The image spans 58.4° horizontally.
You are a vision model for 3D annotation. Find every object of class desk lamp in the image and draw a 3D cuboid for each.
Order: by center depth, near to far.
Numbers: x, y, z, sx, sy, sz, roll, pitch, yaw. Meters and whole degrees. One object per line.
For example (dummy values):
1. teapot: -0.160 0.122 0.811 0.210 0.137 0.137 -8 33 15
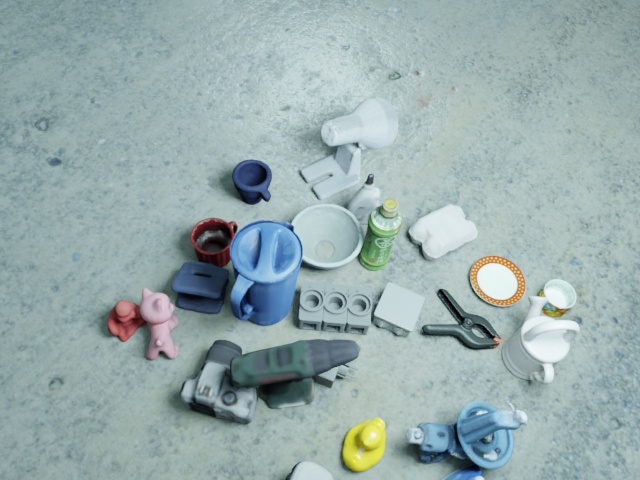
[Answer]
1. desk lamp: 0.070 -0.222 1.356 0.203 0.213 0.117 -28 65 -21

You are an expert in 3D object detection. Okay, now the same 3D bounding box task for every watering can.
1. watering can: 0.444 0.197 1.153 0.101 0.194 0.172 -16 62 -14

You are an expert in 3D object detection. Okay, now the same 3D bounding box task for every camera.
1. camera: -0.182 0.265 1.100 0.143 0.101 0.137 14 58 3

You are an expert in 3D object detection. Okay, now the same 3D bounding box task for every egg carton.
1. egg carton: 0.288 -0.019 1.340 0.150 0.069 0.107 -26 65 -20

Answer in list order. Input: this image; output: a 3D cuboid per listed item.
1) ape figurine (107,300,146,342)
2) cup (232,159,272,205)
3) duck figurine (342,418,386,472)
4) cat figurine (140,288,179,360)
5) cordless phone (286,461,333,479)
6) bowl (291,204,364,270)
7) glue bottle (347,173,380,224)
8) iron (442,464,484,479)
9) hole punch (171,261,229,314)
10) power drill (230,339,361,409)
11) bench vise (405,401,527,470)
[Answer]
1. ape figurine: -0.392 0.152 1.152 0.078 0.092 0.076 -11 61 -12
2. cup: -0.150 -0.118 1.339 0.092 0.095 0.117 -30 66 -22
3. duck figurine: 0.087 0.378 1.069 0.077 0.086 0.105 34 62 15
4. cat figurine: -0.322 0.161 1.138 0.067 0.118 0.127 -7 60 -10
5. cordless phone: -0.025 0.443 0.959 0.094 0.185 0.147 14 58 3
6. bowl: 0.012 0.005 1.294 0.167 0.075 0.167 3 59 -4
7. glue bottle: 0.105 -0.095 1.307 0.078 0.173 0.037 0 59 -6
8. iron: 0.228 0.483 0.988 0.118 0.141 0.259 34 62 15
9. hole punch: -0.251 0.090 1.205 0.108 0.091 0.101 10 58 0
10. power drill: -0.049 0.245 1.063 0.230 0.208 0.075 -6 60 -9
11. bench vise: 0.269 0.356 1.023 0.208 0.220 0.121 -15 61 -14
